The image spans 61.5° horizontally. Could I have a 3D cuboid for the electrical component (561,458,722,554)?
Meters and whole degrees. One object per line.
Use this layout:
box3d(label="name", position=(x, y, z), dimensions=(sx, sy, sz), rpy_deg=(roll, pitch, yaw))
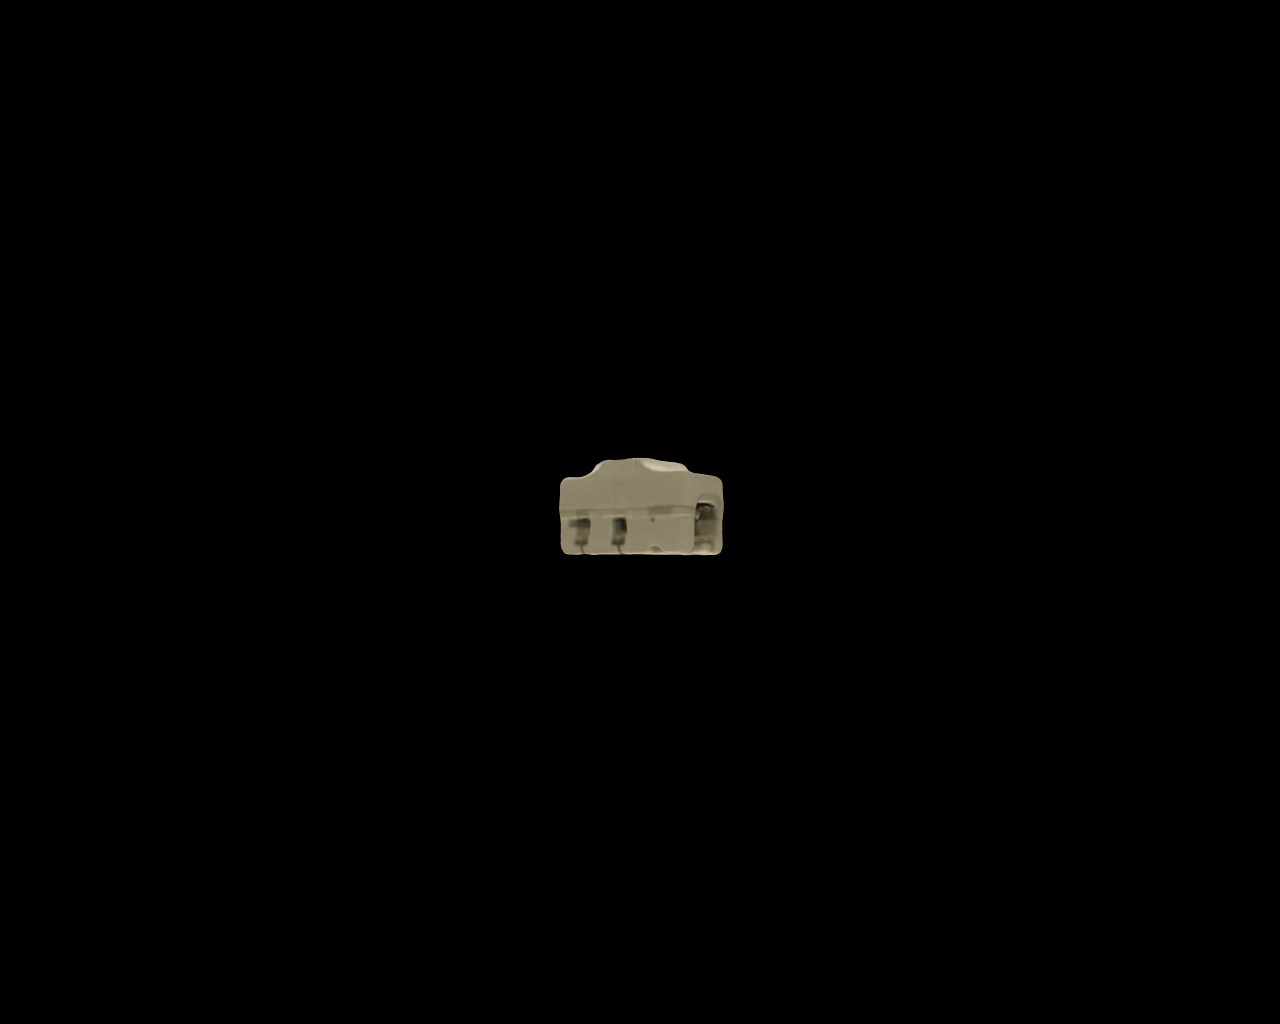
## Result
box3d(label="electrical component", position=(0.001, -0.003, 0.650), dimensions=(0.089, 0.055, 0.050), rpy_deg=(-2, -4, 31))
